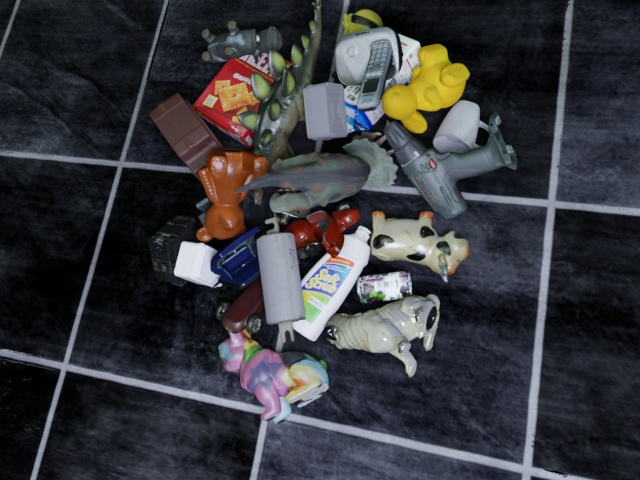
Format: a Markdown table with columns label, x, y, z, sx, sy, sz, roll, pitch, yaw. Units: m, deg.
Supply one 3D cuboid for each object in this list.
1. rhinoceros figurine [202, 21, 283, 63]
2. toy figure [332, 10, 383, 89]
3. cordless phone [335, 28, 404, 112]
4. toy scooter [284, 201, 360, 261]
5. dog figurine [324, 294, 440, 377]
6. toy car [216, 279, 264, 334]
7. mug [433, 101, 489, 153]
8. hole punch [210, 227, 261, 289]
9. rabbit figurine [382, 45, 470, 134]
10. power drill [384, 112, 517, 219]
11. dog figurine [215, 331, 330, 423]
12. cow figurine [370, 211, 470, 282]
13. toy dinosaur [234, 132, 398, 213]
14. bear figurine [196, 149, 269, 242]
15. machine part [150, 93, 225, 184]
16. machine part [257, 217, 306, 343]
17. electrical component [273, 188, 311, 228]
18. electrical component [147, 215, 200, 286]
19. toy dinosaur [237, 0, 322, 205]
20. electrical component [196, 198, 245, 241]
| label | x | y | z | sx | sy | sz | roll | pitch | yaw |
| --- | --- | --- | --- | --- | --- | --- | --- | --- | --- |
| rhinoceros figurine | -0.176 | -0.432 | 1.199 | 0.191 | 0.112 | 0.073 | 0 | 89 | 27 |
| toy figure | 0.086 | -0.433 | 1.217 | 0.089 | 0.082 | 0.180 | 13 | 75 | 9 |
| cordless phone | 0.086 | -0.328 | 1.084 | 0.147 | 0.088 | 0.184 | 2 | 65 | 34 |
| toy scooter | -0.002 | -0.003 | 1.086 | 0.184 | 0.075 | 0.135 | -24 | 35 | 22 |
| dog figurine | 0.119 | 0.154 | 1.047 | 0.191 | 0.121 | 0.172 | 18 | 45 | 35 |
| toy car | -0.126 | 0.117 | 1.098 | 0.089 | 0.053 | 0.202 | 14 | 40 | 24 |
| mug | 0.301 | -0.230 | 1.107 | 0.110 | 0.080 | 0.107 | 16 | 72 | 21 |
| hole punch | -0.166 | 0.034 | 1.107 | 0.142 | 0.092 | 0.116 | -41 | 23 | -27 |
| rabbit figurine | 0.197 | -0.301 | 1.111 | 0.173 | 0.162 | 0.122 | -29 | 70 | -18 |
| power drill | 0.256 | -0.165 | 1.036 | 0.207 | 0.086 | 0.232 | -25 | 100 | 26 |
| dog figurine | -0.104 | 0.240 | 1.069 | 0.191 | 0.108 | 0.219 | -36 | 67 | 4 |
| cow figurine | 0.197 | 0.012 | 1.064 | 0.195 | 0.085 | 0.127 | 3 | 70 | 13 |
| toy dinosaur | 0.025 | -0.125 | 1.036 | 0.192 | 0.405 | 0.131 | -16 | 98 | 30 |
| bear figurine | -0.182 | -0.079 | 1.065 | 0.120 | 0.132 | 0.195 | 1 | 106 | -26 |
| machine part | -0.267 | -0.209 | 1.180 | 0.087 | 0.201 | 0.201 | -38 | 69 | 0 |
| machine part | -0.075 | 0.074 | 1.036 | 0.079 | 0.079 | 0.243 | -10 | 79 | 12 |
| electrical component | -0.059 | -0.075 | 1.177 | 0.078 | 0.045 | 0.102 | 11 | 79 | -12 |
| electrical component | -0.309 | 0.029 | 1.163 | 0.058 | 0.134 | 0.115 | 9 | 35 | 19 |
| toy dinosaur | -0.067 | -0.299 | 1.152 | 0.105 | 0.198 | 0.471 | 15 | 81 | 24 |
| electrical component | -0.221 | -0.050 | 1.169 | 0.075 | 0.119 | 0.048 | -33 | 70 | 1 |
